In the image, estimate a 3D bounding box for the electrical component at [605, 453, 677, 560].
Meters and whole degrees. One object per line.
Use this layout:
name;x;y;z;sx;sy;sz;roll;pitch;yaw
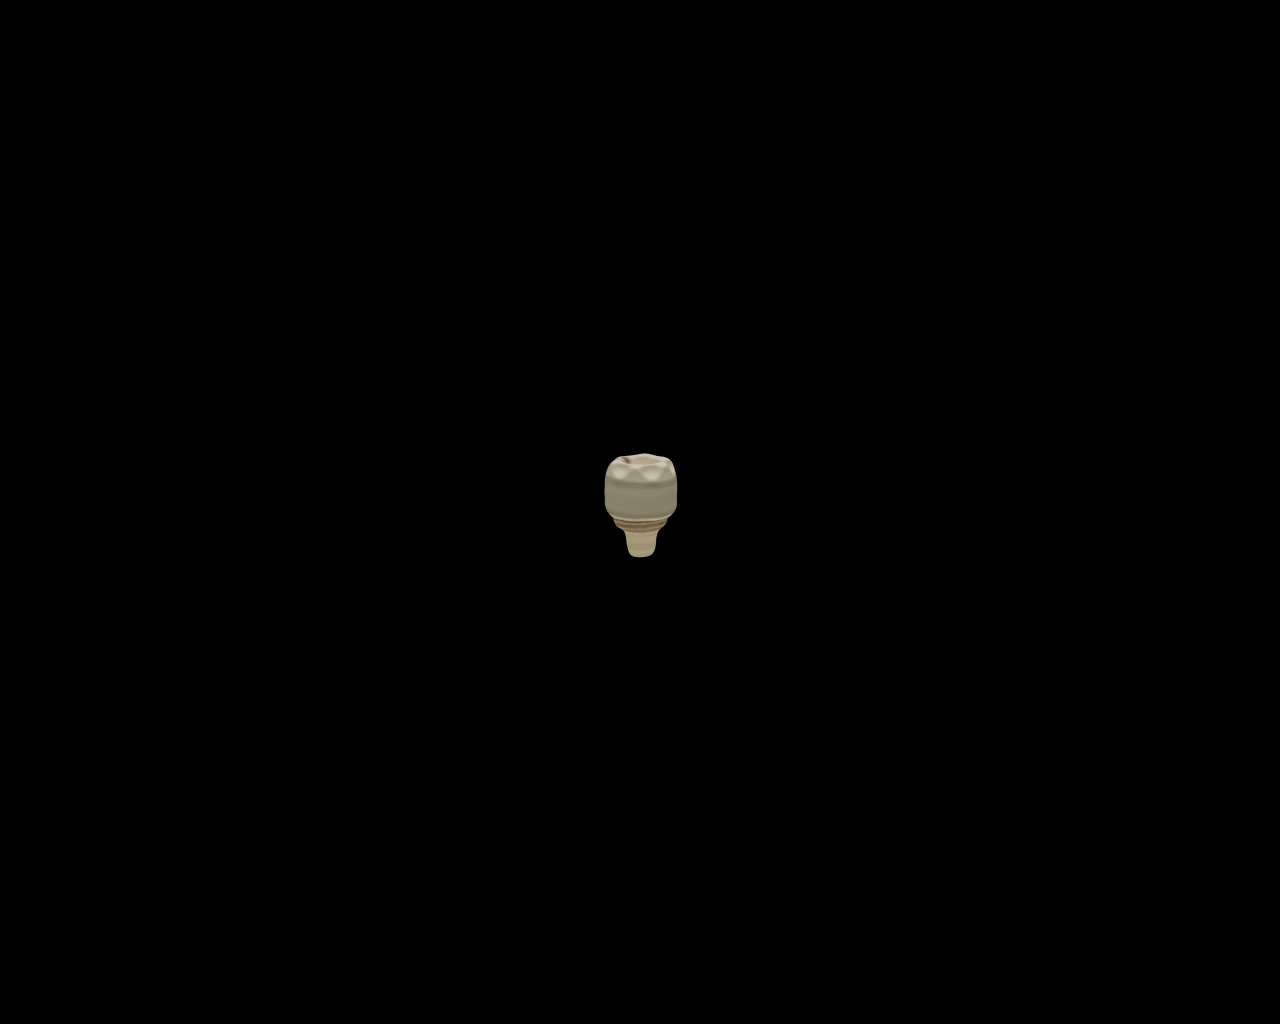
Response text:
electrical component;0.001;-0.003;0.650;0.043;0.062;0.043;0;16;0
